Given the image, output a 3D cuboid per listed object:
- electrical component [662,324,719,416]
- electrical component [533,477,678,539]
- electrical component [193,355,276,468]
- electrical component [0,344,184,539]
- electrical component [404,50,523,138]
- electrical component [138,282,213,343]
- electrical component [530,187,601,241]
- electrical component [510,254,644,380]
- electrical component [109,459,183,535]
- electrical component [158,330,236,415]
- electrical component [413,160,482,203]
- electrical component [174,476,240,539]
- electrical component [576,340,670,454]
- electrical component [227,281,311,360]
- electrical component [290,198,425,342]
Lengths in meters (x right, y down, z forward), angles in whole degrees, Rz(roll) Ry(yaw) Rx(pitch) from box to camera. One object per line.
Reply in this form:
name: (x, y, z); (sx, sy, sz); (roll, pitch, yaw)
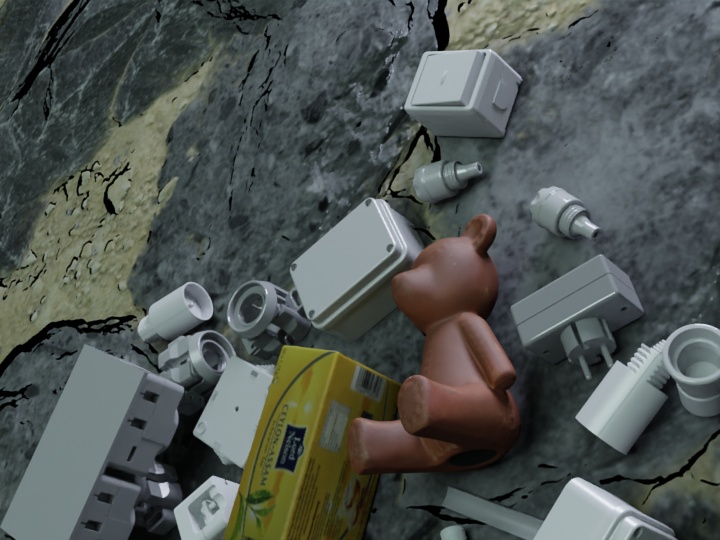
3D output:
electrical component: (0.228, 0.070, 0.718); (0.044, 0.065, 0.044); (-11, 55, 17)
electrical component: (0.151, 0.204, 0.707); (0.057, 0.078, 0.113); (31, 90, 49)
electrical component: (-0.097, 0.134, 0.984); (0.100, 0.048, 0.099); (22, 83, 46)
electrical component: (-0.245, 0.176, 1.000); (0.105, 0.060, 0.186); (15, 79, 45)
electrical component: (0.085, -0.160, 0.969); (0.096, 0.061, 0.061); (9, 74, 44)
electrical component: (-0.197, 0.050, 1.121); (0.081, 0.043, 0.043); (-30, 51, 27)
electrical component: (0.166, -0.041, 0.855); (0.061, 0.035, 0.035); (38, 95, 43)
electrical component: (0.167, 0.045, 0.799); (0.083, 0.047, 0.075); (-33, 50, 24)
electrical component: (-0.214, 0.213, 1.039); (0.058, 0.057, 0.078); (-42, 47, 17)
electrical component: (-0.158, 0.095, 1.053); (0.057, 0.058, 0.078); (-33, 50, 28)
electrical component: (0.079, -0.082, 0.953); (0.061, 0.035, 0.035); (-15, 59, 33)
electrical component: (-0.109, 0.221, 0.919); (0.056, 0.089, 0.050); (-42, 47, 17)
electrical component: (0.193, 0.084, 0.757); (0.081, 0.043, 0.043); (-55, 44, 5)
electrical component: (-0.088, 0.044, 1.018); (0.078, 0.057, 0.058); (-46, 46, 14)
electrical component: (0.000, 0.000, 0.963); (0.113, 0.057, 0.078); (-40, 47, 19)
